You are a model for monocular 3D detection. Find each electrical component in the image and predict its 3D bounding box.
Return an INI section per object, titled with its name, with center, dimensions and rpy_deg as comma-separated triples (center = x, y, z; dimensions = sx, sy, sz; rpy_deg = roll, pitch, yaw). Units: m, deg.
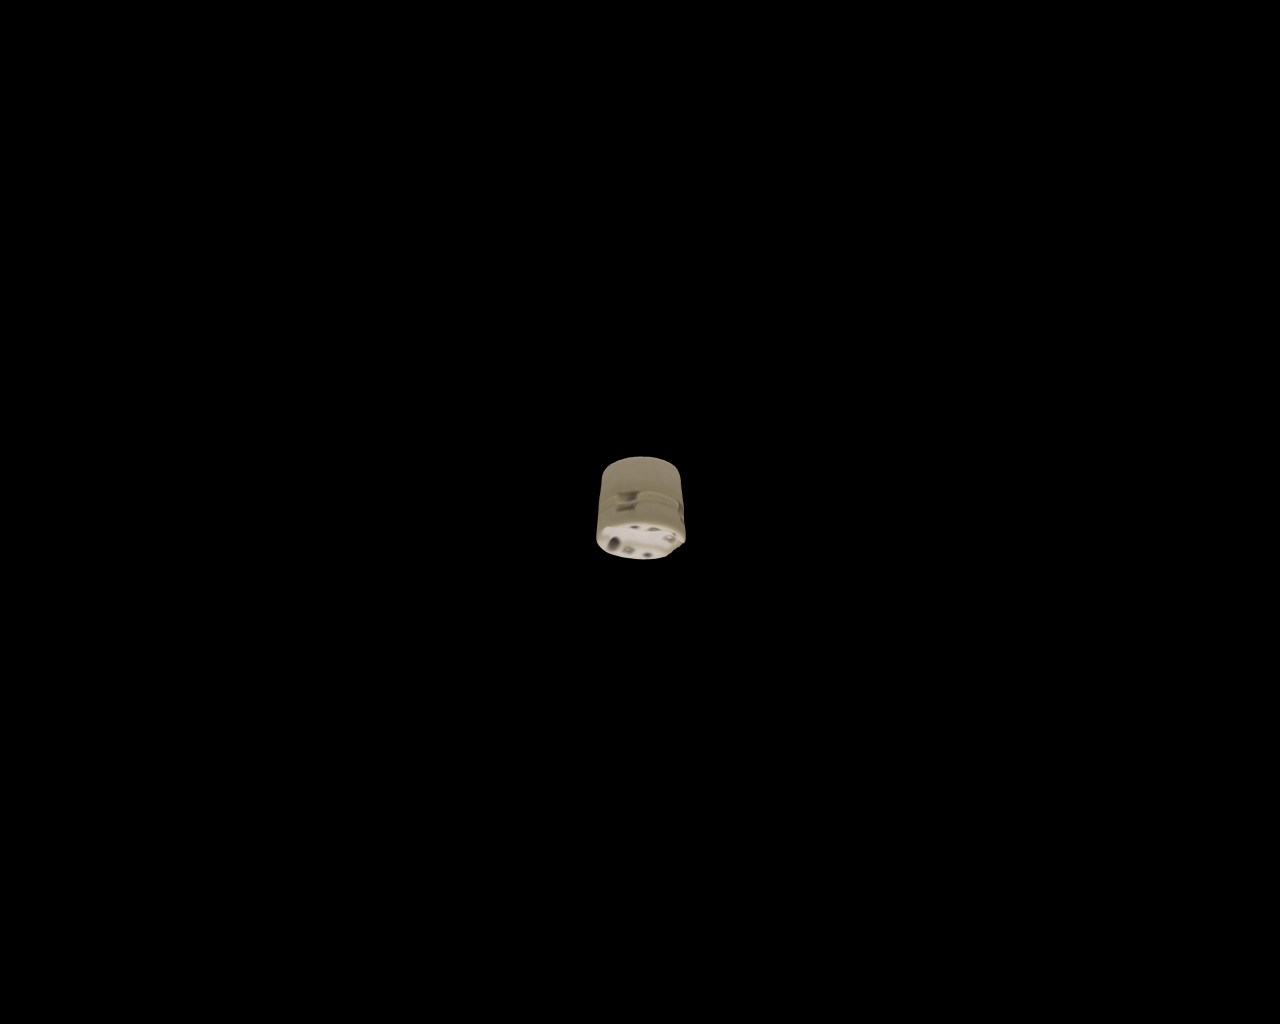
[electrical component]
center = 0.001, -0.003, 0.650
dimensions = 0.055, 0.047, 0.055
rpy_deg = 0, -27, 0
